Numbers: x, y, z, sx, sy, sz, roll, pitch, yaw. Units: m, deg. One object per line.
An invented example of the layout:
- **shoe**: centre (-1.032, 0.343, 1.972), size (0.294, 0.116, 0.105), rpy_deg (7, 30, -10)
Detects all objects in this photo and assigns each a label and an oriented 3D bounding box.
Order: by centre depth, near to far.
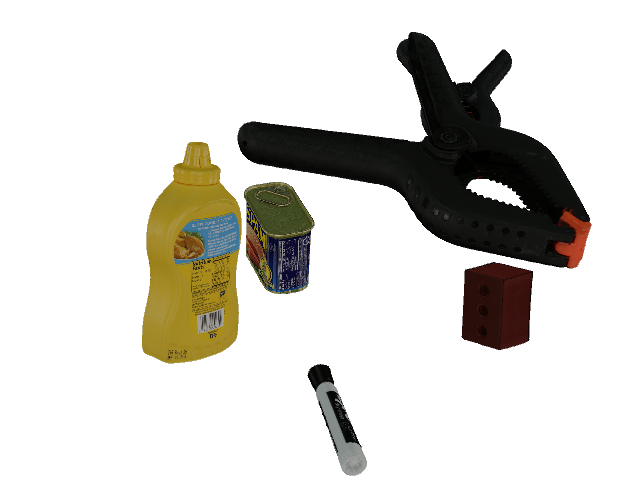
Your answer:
- **clamp**: centre (0.064, -0.046, 0.635), size (0.164, 0.036, 0.210), rpy_deg (-28, 51, -25)
- **marker**: centre (0.011, 0.132, 0.811), size (0.020, 0.020, 0.121), rpy_deg (0, 28, -14)
- **mustard bottle**: centre (-0.113, 0.008, 0.952), size (0.058, 0.192, 0.096), rpy_deg (17, 21, 39)
- **clamp**: centre (0.129, -0.145, 1.069), size (0.120, 0.039, 0.171), rpy_deg (8, 45, 6)
- **foam brick**: centre (0.183, 0.067, 1.106), size (0.051, 0.078, 0.053), rpy_deg (-14, 19, -42)
- **can of meat**: centre (-0.048, -0.002, 1.175), size (0.057, 0.084, 0.102), rpy_deg (-10, 37, -18)
